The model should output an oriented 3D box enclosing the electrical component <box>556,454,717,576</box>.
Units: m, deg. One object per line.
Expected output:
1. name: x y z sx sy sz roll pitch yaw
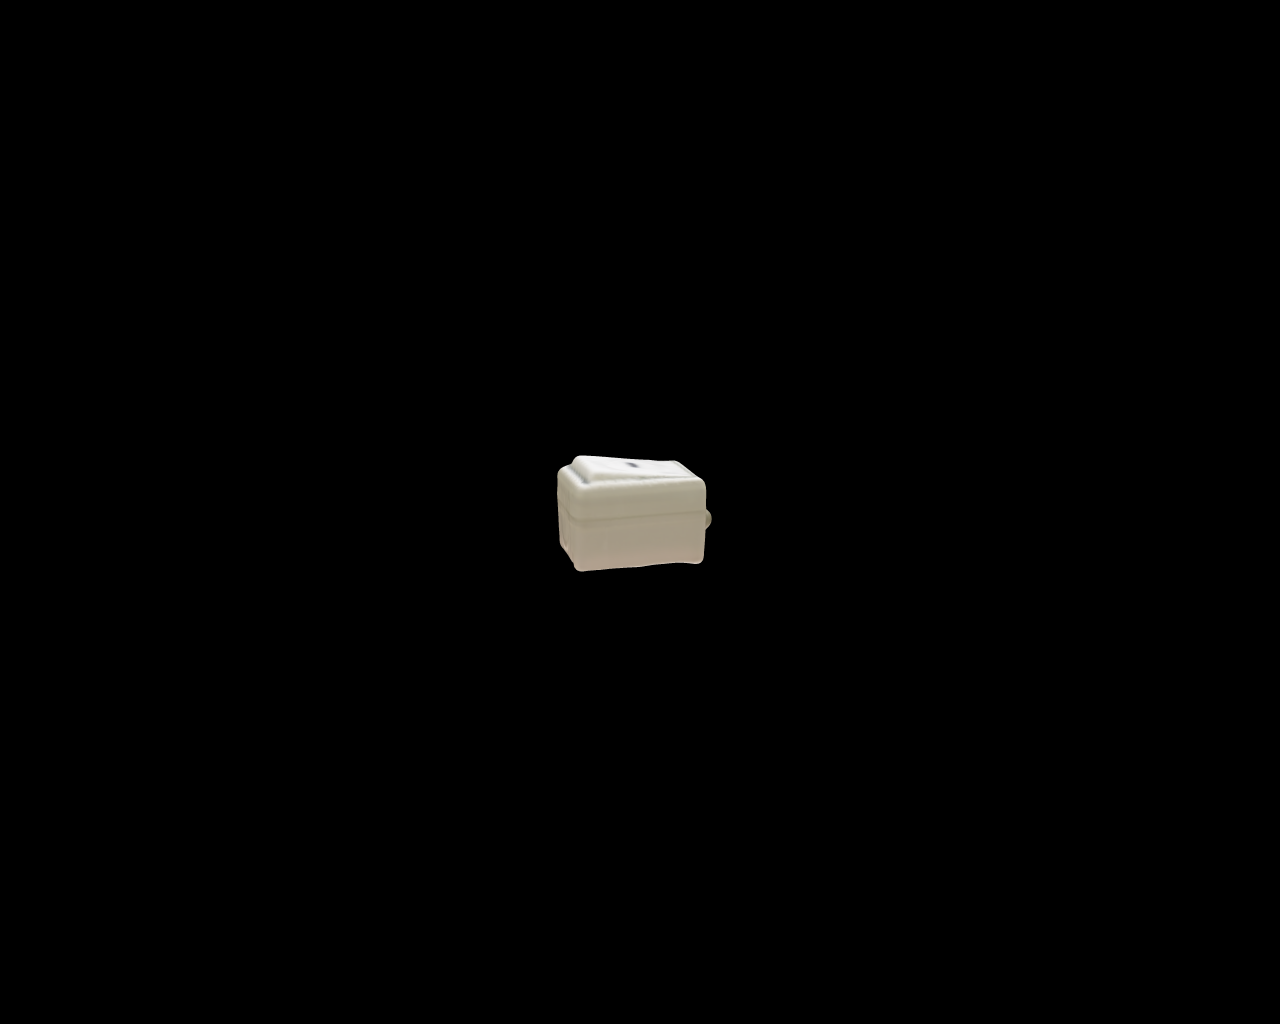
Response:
1. electrical component: 0.001 -0.003 0.650 0.096 0.061 0.062 -4 16 -14
